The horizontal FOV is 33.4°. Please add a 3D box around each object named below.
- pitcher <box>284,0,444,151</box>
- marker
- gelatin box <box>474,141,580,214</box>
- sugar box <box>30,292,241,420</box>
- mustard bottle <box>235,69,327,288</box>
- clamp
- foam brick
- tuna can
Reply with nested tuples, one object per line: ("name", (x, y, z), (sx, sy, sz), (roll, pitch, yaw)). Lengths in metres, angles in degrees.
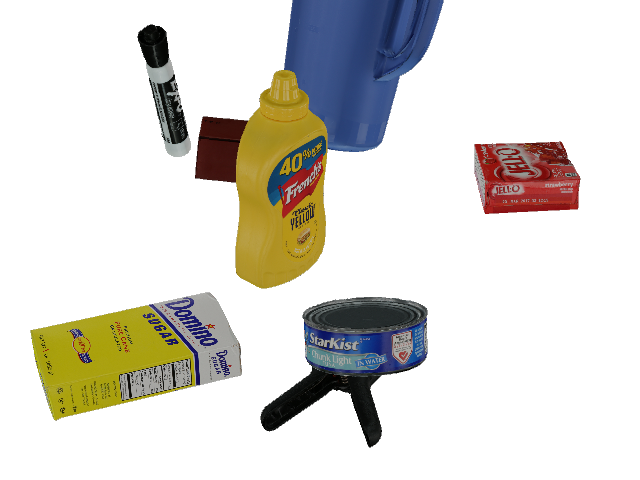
("pitcher", (0.037, -0.211, 1.026), (0.145, 0.243, 0.149), (11, 19, 0))
("marker", (-0.107, -0.102, 0.736), (0.020, 0.020, 0.121), (0, -34, 3))
("gelatin box", (0.163, -0.052, 0.855), (0.073, 0.030, 0.089), (-2, 24, 4))
("sugar box", (-0.170, 0.103, 0.983), (0.176, 0.048, 0.093), (-14, 35, -17))
("mustard bottle", (-0.033, -0.058, 0.925), (0.058, 0.192, 0.096), (27, 42, 31))
("clamp", (0.030, 0.137, 1.056), (0.120, 0.039, 0.171), (16, 46, 24))
("foam brick", (-0.093, -0.097, 1.151), (0.078, 0.051, 0.053), (6, 31, -4))
("tuna can", (0.031, 0.065, 0.733), (0.086, 0.034, 0.086), (-2, 11, 0))
